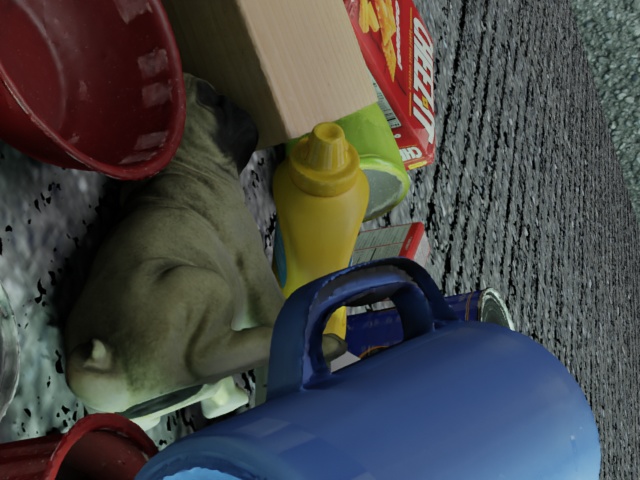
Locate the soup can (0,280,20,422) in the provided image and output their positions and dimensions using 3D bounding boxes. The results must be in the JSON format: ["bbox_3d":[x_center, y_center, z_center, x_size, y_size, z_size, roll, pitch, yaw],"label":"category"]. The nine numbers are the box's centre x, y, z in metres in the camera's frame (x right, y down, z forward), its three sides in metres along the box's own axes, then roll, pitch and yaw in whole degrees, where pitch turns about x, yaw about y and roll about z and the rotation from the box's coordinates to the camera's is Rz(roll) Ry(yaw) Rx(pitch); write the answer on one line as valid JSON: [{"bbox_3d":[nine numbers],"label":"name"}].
[{"bbox_3d":[-0.158,0.040,0.341,0.068,0.102,0.068,43,40,-53],"label":"soup can"}]

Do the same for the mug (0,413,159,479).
[{"bbox_3d":[-0.115,0.130,0.420,0.093,0.082,0.117,55,31,-41],"label":"mug"}]

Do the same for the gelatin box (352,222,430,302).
[{"bbox_3d":[0.034,0.021,0.816,0.073,0.089,0.030,-60,135,-58],"label":"gelatin box"}]

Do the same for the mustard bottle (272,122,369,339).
[{"bbox_3d":[-0.004,0.001,0.669,0.192,0.058,0.096,97,-4,-49],"label":"mustard bottle"}]

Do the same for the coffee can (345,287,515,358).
[{"bbox_3d":[0.069,0.098,0.792,0.102,0.140,0.103,43,40,-53],"label":"coffee can"}]

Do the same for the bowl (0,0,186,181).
[{"bbox_3d":[-0.134,-0.097,0.518,0.162,0.055,0.162,46,34,-44],"label":"bowl"}]

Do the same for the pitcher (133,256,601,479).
[{"bbox_3d":[0.022,0.104,0.470,0.242,0.149,0.145,-5,123,-59],"label":"pitcher"}]

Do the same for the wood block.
[{"bbox_3d":[-0.055,-0.161,0.660,0.090,0.090,0.206,-30,103,-42],"label":"wood block"}]

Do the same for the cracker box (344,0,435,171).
[{"bbox_3d":[0.039,-0.185,0.960,0.213,0.072,0.164,51,35,-48],"label":"cracker box"}]
